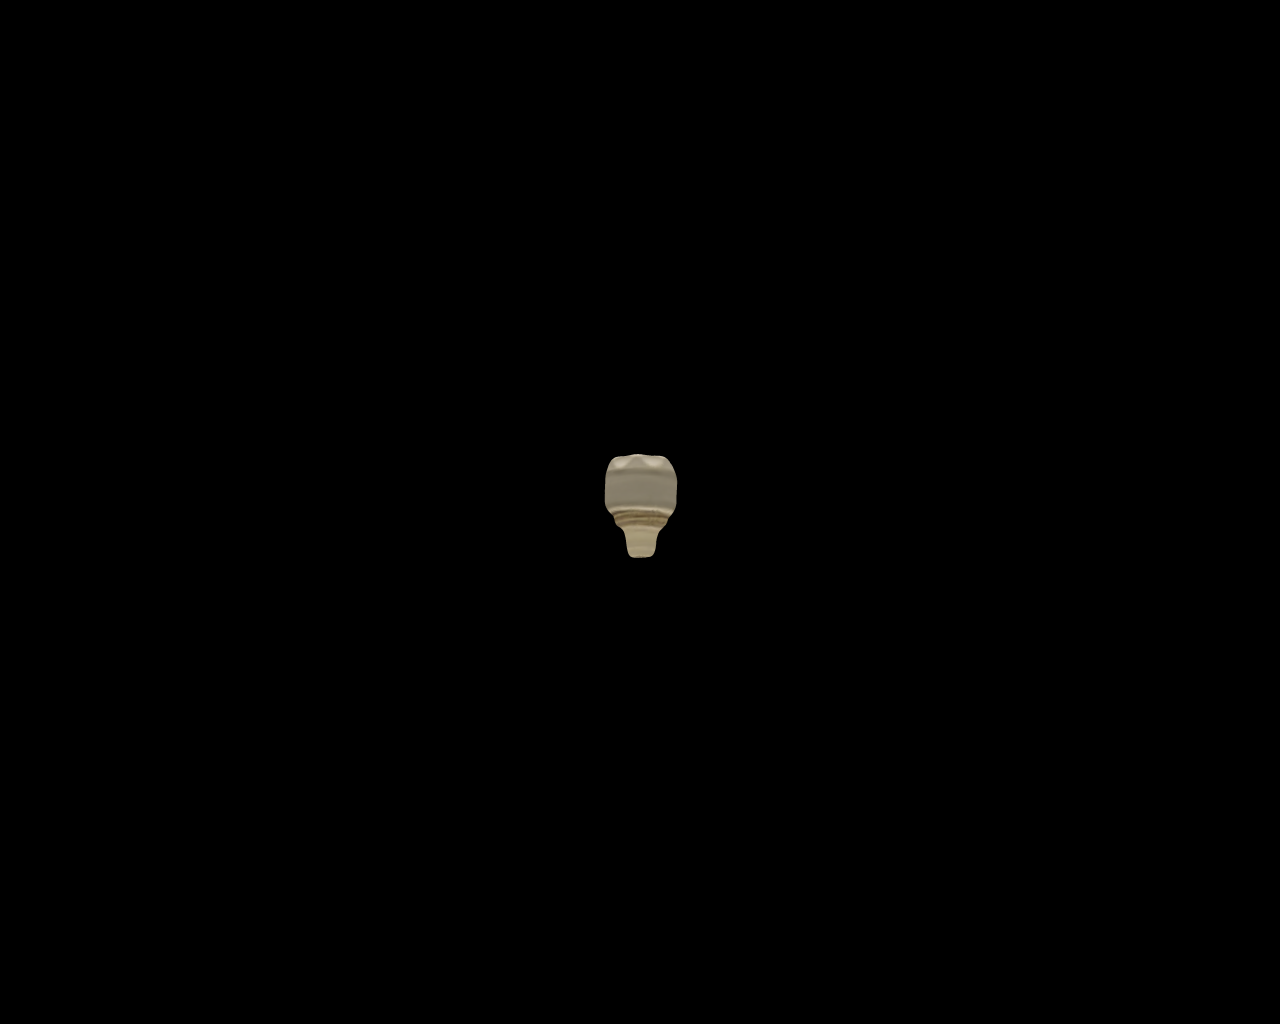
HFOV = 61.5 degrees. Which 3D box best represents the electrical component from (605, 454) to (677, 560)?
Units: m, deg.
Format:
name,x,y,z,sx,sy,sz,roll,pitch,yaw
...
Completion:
name,x,y,z,sx,sy,sz,roll,pitch,yaw
electrical component,0.001,-0.003,0.650,0.043,0.062,0.043,0,-7,0
